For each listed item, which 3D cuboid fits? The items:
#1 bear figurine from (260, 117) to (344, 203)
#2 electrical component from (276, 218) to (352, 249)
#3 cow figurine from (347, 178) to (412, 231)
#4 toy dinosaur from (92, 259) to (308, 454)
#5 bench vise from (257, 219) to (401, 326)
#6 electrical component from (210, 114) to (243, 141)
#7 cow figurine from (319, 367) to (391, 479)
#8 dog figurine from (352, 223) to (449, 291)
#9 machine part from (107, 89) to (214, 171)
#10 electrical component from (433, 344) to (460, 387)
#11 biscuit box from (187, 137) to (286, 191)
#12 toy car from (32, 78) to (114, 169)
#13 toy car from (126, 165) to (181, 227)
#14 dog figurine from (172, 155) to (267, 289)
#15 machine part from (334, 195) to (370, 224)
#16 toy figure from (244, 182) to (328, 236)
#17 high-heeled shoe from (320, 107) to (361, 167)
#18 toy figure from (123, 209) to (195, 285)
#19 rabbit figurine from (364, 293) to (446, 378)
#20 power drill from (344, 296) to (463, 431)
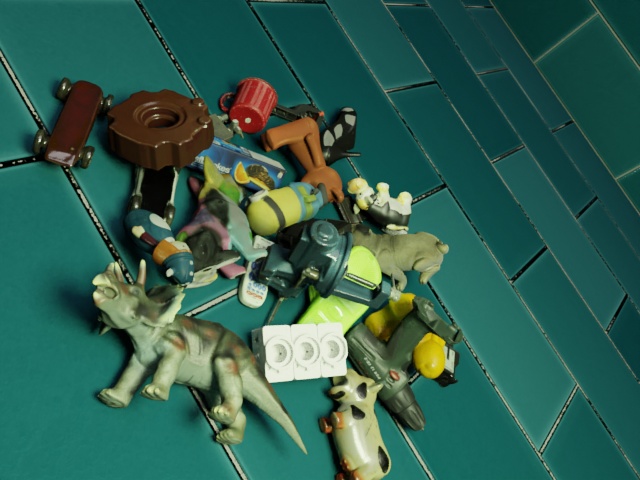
[{"bbox_3d":[-0.034,-0.156,1.150,0.132,0.120,0.195,-20,103,-11],"label":"bear figurine"},{"bbox_3d":[-0.002,-0.003,1.062,0.134,0.115,0.058,-32,125,-48],"label":"electrical component"},{"bbox_3d":[0.131,-0.075,1.210,0.167,0.068,0.098,18,61,-27],"label":"cow figurine"},{"bbox_3d":[-0.178,0.178,0.806,0.404,0.131,0.192,33,47,-28],"label":"toy dinosaur"},{"bbox_3d":[0.019,0.068,0.934,0.240,0.223,0.129,22,39,-10],"label":"bench vise"},{"bbox_3d":[-0.205,-0.220,1.085,0.102,0.045,0.078,-28,85,-47],"label":"electrical component"},{"bbox_3d":[0.068,0.318,0.939,0.127,0.085,0.195,-1,62,-34],"label":"cow figurine"},{"bbox_3d":[0.157,0.011,1.158,0.190,0.172,0.121,32,36,-31],"label":"dog figurine"},{"bbox_3d":[-0.273,-0.194,0.924,0.179,0.056,0.179,5,46,-5],"label":"machine part"},{"bbox_3d":[0.264,0.250,1.174,0.075,0.048,0.119,30,47,-22],"label":"electrical component"},{"bbox_3d":[-0.170,-0.149,1.043,0.202,0.062,0.059,17,19,-30],"label":"biscuit box"},{"bbox_3d":[-0.406,-0.191,0.890,0.089,0.053,0.202,19,48,-25],"label":"toy car"},{"bbox_3d":[-0.285,-0.090,0.927,0.073,0.056,0.202,15,53,-24],"label":"toy car"},{"bbox_3d":[-0.197,-0.037,0.934,0.191,0.108,0.219,-9,65,-40],"label":"dog figurine"},{"bbox_3d":[0.094,-0.071,1.248,0.139,0.039,0.084,-6,60,-42],"label":"machine part"},{"bbox_3d":[-0.063,-0.065,1.047,0.180,0.082,0.089,-14,48,-34],"label":"toy figure"},{"bbox_3d":[0.019,-0.256,1.304,0.145,0.086,0.249,0,39,-7],"label":"high-heeled shoe"},{"bbox_3d":[-0.237,0.009,0.807,0.155,0.057,0.064,37,33,25],"label":"toy figure"},{"bbox_3d":[0.194,0.205,1.098,0.162,0.122,0.173,19,33,-57],"label":"rabbit figurine"},{"bbox_3d":[0.169,0.220,1.005,0.232,0.207,0.086,45,30,9],"label":"power drill"}]
